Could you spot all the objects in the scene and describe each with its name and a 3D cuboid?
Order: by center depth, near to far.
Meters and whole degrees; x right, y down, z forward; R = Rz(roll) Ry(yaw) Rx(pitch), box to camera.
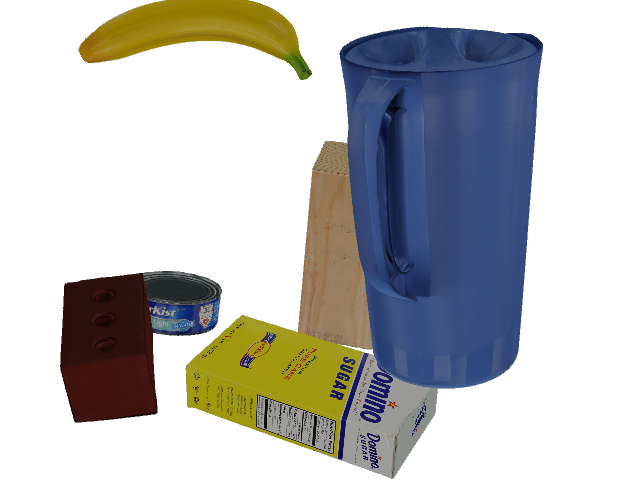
[{"bbox_3d":[-0.132,0.067,0.670,0.053,0.051,0.078,-7,39,-7],"label":"foam brick"},{"bbox_3d":[0.080,-0.020,0.740,0.149,0.243,0.145,-8,23,-11],"label":"pitcher"},{"bbox_3d":[-0.006,0.116,0.824,0.176,0.048,0.093,12,28,22],"label":"sugar box"},{"bbox_3d":[-0.104,-0.178,0.913,0.198,0.069,0.037,3,-33,-1],"label":"banana"},{"bbox_3d":[-0.134,0.057,0.975,0.086,0.034,0.086,7,15,-2],"label":"tuna can"},{"bbox_3d":[0.033,0.005,1.187,0.090,0.206,0.090,9,27,7],"label":"wood block"}]
